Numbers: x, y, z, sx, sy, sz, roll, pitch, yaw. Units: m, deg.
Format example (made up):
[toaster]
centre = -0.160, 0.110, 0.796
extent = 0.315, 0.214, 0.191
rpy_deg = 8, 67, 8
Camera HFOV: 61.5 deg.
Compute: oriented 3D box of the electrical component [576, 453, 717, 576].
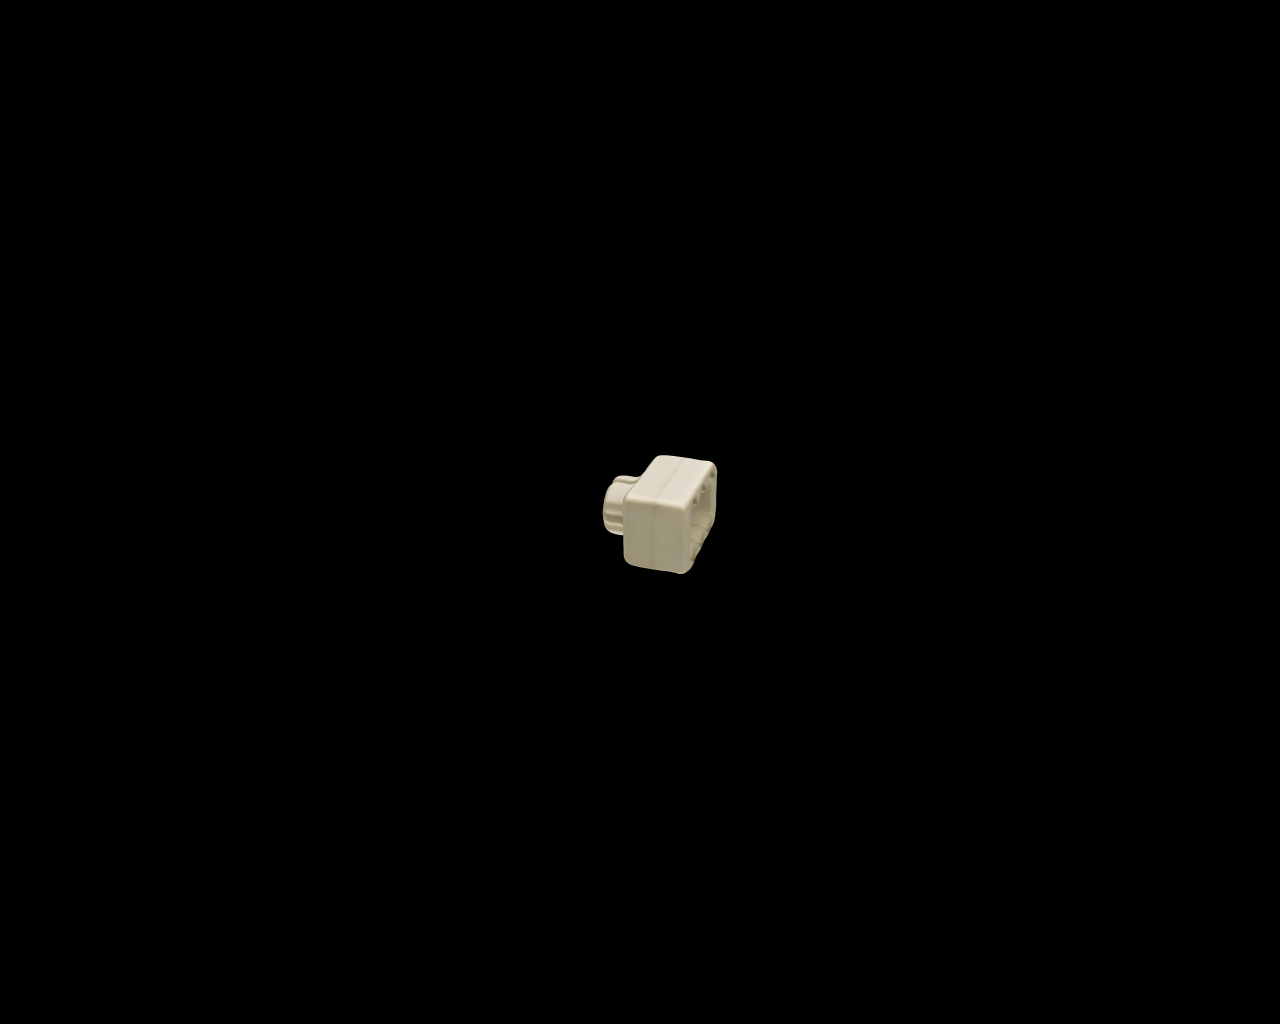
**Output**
[electrical component]
centre = 0.001, -0.003, 0.650
extent = 0.077, 0.047, 0.066
rpy_deg = 9, 30, 17
